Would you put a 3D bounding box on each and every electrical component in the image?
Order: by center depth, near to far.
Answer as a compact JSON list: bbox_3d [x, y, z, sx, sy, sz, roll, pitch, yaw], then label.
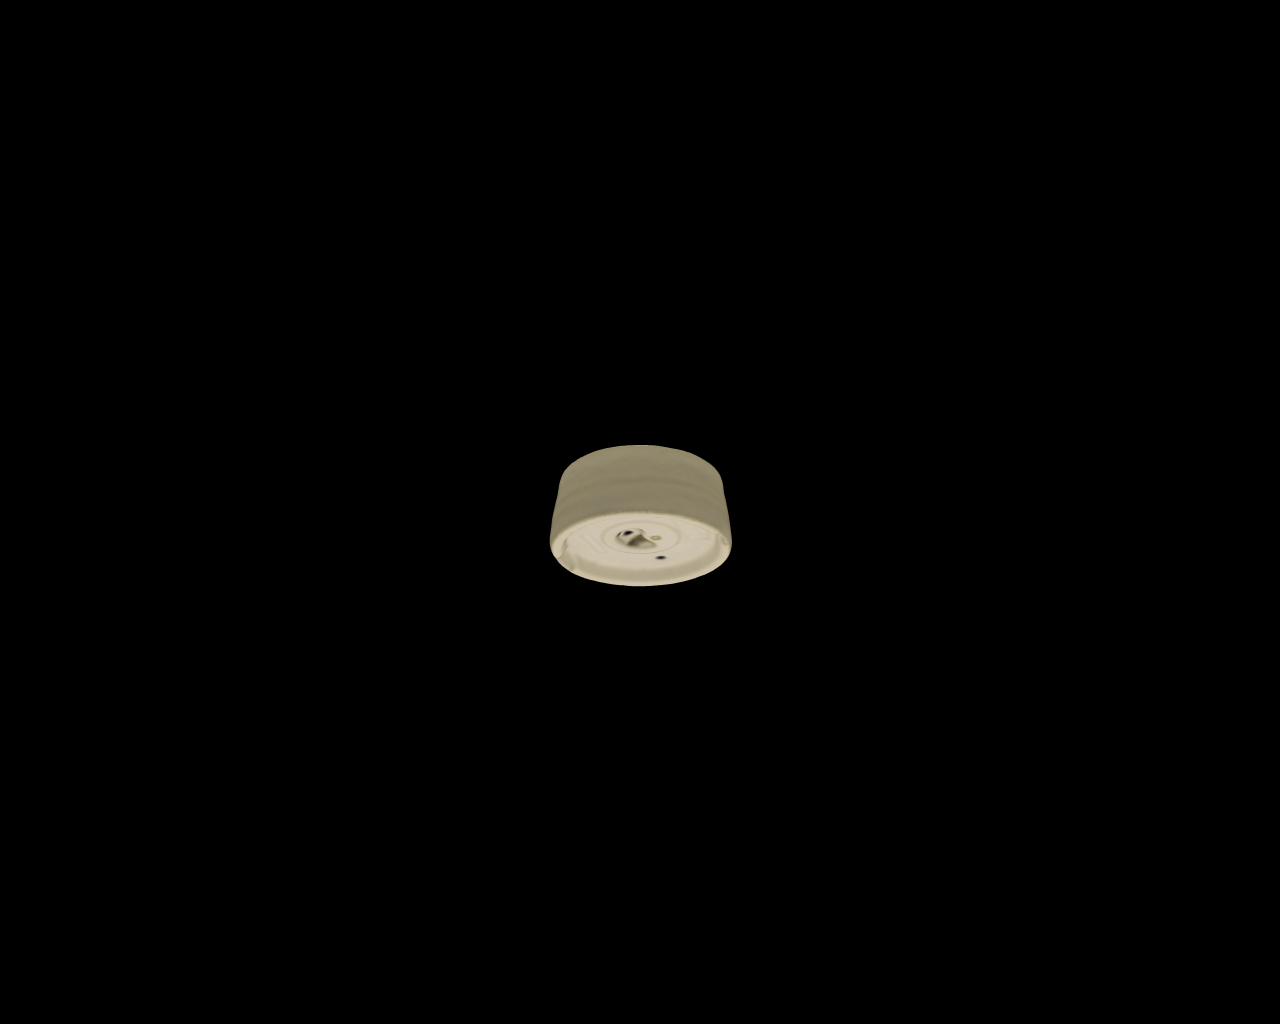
[{"bbox_3d":[0.001,-0.003,0.650,0.108,0.060,0.108,0,-26,0],"label":"electrical component"}]
